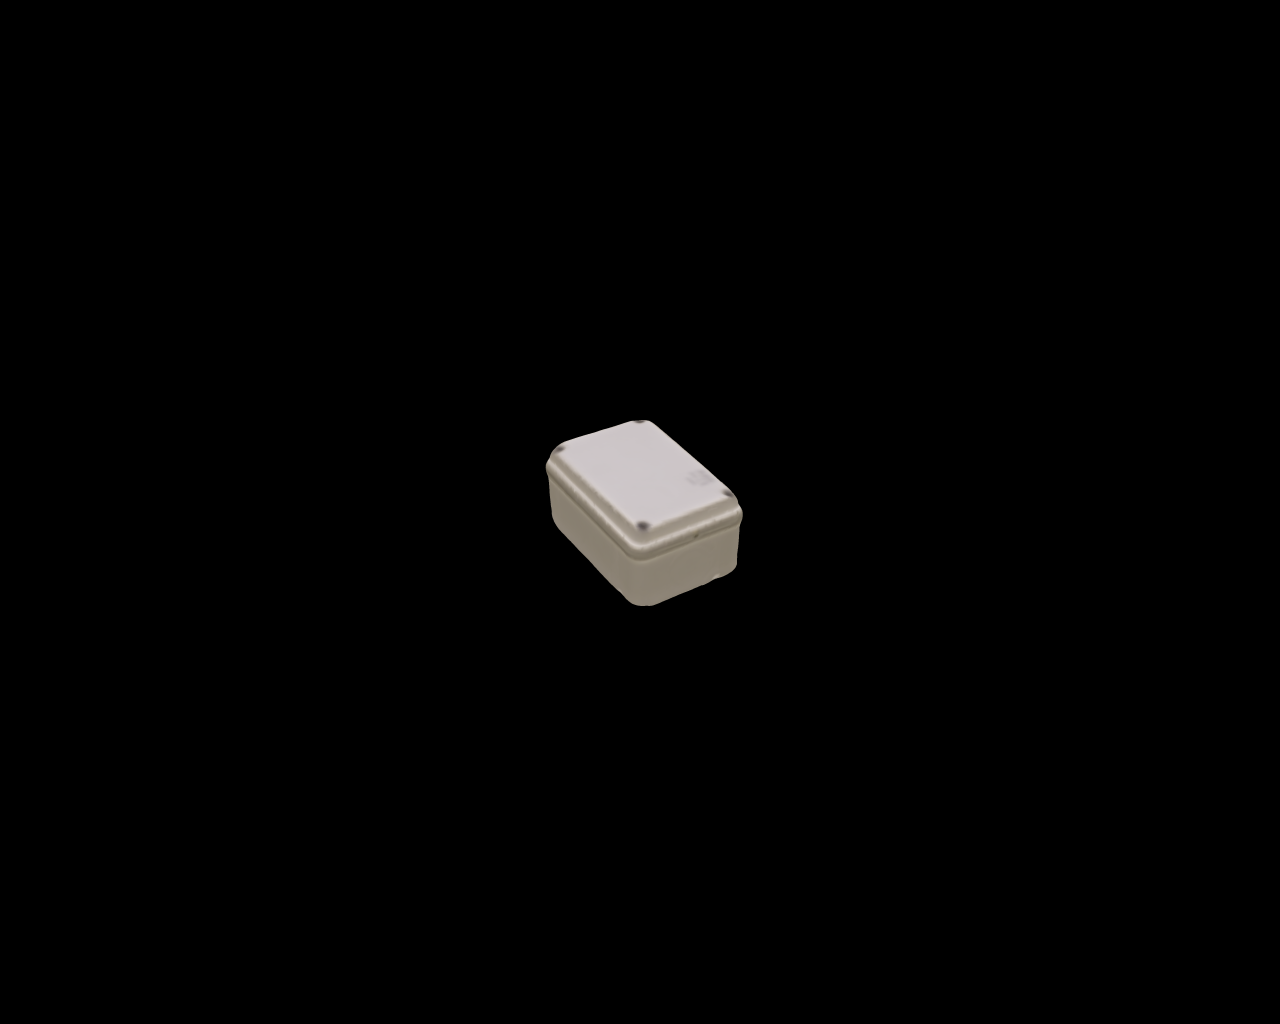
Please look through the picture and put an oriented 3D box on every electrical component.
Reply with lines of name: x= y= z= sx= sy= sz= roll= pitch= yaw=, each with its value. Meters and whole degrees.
electrical component: x=0.001 y=-0.003 z=0.650 sx=0.078 sy=0.057 sz=0.113 roll=-20 pitch=41 yaw=-25
